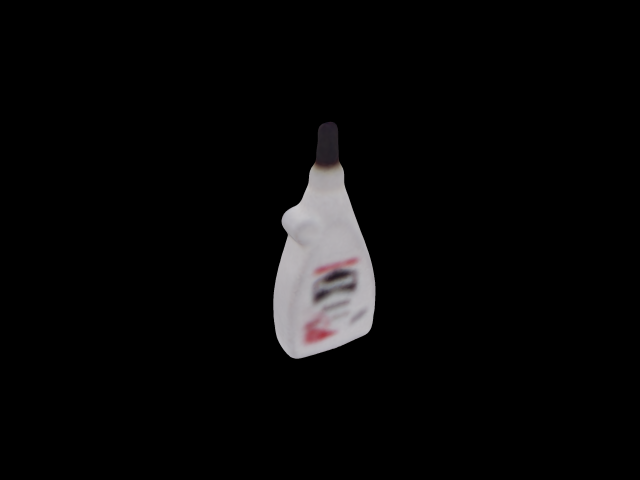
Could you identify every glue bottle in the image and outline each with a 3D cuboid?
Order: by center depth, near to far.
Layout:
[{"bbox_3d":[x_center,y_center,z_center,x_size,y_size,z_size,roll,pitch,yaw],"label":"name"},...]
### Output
[{"bbox_3d":[0.004,0.001,0.400,0.078,0.173,0.037,-18,35,-26],"label":"glue bottle"}]
